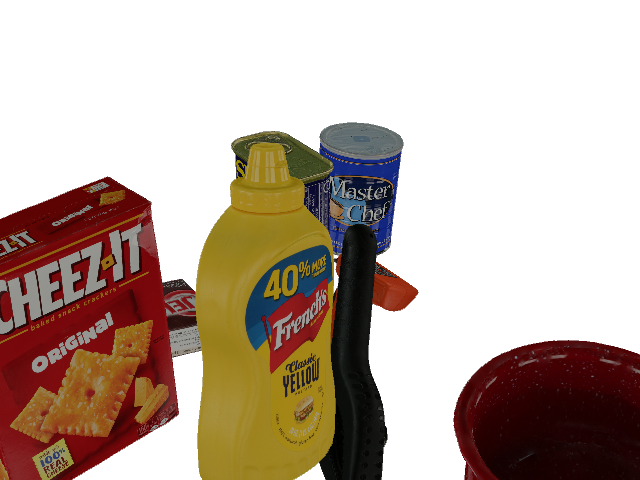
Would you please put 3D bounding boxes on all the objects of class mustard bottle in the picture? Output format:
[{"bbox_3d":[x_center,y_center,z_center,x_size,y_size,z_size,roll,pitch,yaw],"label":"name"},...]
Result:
[{"bbox_3d":[-0.030,0.040,0.605,0.058,0.192,0.096,13,21,36],"label":"mustard bottle"}]

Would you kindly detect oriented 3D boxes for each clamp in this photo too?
[{"bbox_3d":[0.019,0.103,0.799,0.036,0.210,0.165,3,-37,-19],"label":"clamp"}]

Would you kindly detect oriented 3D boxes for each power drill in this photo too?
[{"bbox_3d":[0.039,0.123,1.206,0.057,0.188,0.185,13,15,-42],"label":"power drill"}]

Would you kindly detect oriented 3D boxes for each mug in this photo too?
[{"bbox_3d":[0.106,0.098,0.391,0.117,0.081,0.093,5,36,9],"label":"mug"}]

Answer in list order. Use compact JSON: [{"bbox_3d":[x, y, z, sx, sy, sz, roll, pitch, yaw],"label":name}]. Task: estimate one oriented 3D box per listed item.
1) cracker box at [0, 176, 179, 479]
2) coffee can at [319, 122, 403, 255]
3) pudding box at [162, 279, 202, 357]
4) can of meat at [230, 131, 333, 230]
[{"bbox_3d":[-0.201,0.080,0.837,0.163,0.214,0.072,-27,38,-36],"label":"cracker box"},{"bbox_3d":[0.045,-0.064,1.332,0.103,0.140,0.103,4,28,-2],"label":"coffee can"},{"bbox_3d":[-0.166,0.080,1.043,0.113,0.039,0.090,-13,29,-29],"label":"pudding box"},{"bbox_3d":[-0.034,-0.038,0.932,0.057,0.084,0.102,-18,34,-29],"label":"can of meat"}]
